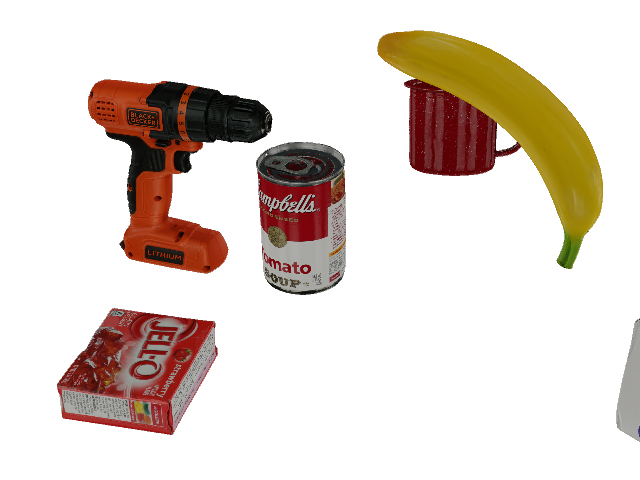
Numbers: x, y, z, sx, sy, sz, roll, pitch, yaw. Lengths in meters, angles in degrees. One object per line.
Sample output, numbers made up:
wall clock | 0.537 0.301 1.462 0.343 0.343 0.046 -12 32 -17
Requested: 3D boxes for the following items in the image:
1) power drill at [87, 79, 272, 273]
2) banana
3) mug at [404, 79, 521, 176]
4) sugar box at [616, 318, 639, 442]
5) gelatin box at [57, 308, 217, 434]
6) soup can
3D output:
power drill | -0.132 -0.063 1.041 0.185 0.188 0.057 10 30 18
banana | 0.121 -0.076 0.691 0.070 0.198 0.037 -41 -7 11
mug | 0.136 -0.107 1.002 0.117 0.081 0.093 3 16 11
sugar box | 0.285 0.124 0.719 0.048 0.093 0.176 -15 29 -37
gelatin box | -0.113 0.080 0.673 0.073 0.030 0.089 7 31 13
soup can | -0.014 -0.017 0.838 0.068 0.102 0.068 -1 32 0
